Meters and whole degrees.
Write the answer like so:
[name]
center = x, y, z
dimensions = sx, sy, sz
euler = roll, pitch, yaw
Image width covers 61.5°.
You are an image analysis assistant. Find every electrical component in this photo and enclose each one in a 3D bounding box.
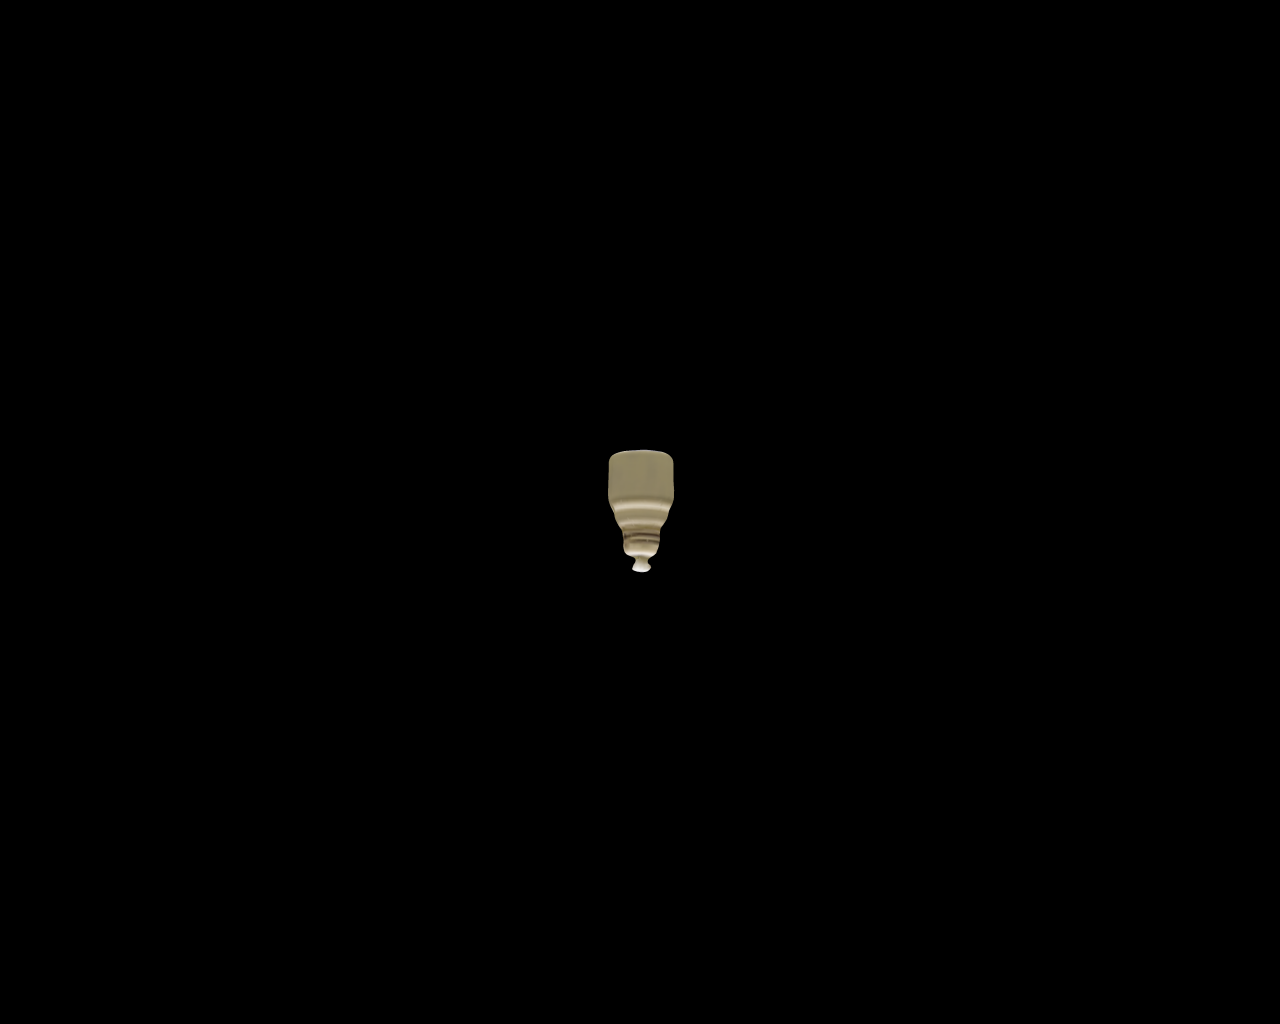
[electrical component]
center = 0.001, -0.003, 0.650
dimensions = 0.040, 0.078, 0.040
euler = 0, -10, 0
